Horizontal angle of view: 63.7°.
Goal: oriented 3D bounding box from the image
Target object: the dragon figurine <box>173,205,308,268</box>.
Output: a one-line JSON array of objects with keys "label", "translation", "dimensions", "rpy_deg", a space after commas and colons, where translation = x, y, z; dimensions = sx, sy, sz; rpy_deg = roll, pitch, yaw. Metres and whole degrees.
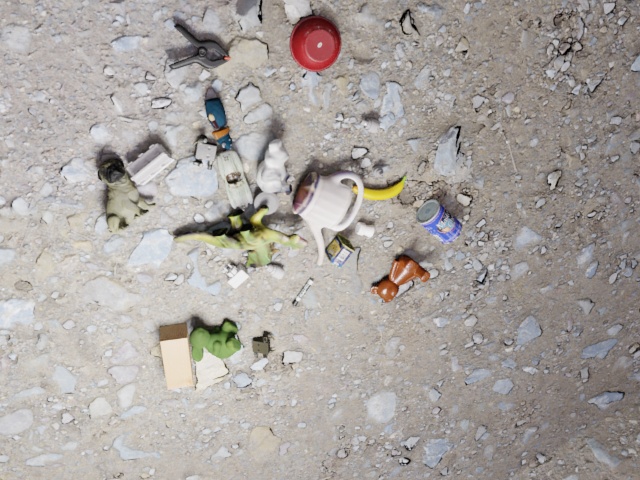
[{"label": "dragon figurine", "translation": [-0.242, 0.020, 1.675], "dimensions": [0.409, 0.125, 0.237], "rpy_deg": [-11, -47, 13]}]

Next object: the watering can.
[{"label": "watering can", "translation": [0.005, -0.086, 1.707], "dimensions": [0.223, 0.106, 0.344], "rpy_deg": [23, -75, -23]}]

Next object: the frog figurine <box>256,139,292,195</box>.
[{"label": "frog figurine", "translation": [-0.148, -0.225, 1.578], "dimensions": [0.122, 0.141, 0.156], "rpy_deg": [-1, -42, 15]}]
